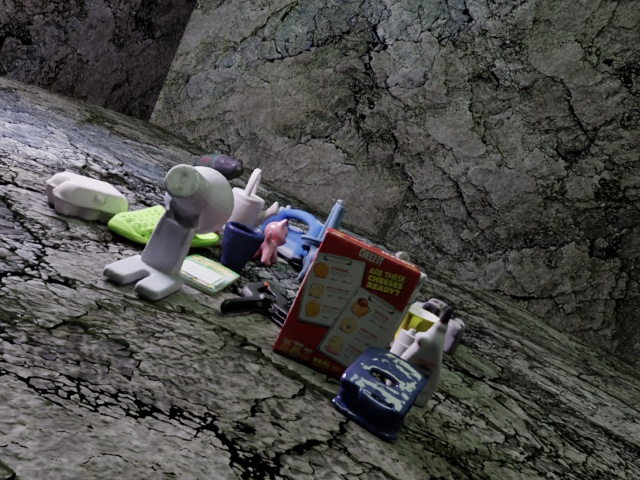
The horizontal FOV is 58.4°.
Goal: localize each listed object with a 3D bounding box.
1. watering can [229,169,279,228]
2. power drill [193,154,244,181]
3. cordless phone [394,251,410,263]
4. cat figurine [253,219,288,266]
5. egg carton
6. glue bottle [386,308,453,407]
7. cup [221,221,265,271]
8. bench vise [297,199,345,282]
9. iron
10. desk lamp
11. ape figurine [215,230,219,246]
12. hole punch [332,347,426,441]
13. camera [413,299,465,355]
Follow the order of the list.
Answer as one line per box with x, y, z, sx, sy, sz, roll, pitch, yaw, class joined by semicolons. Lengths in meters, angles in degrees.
-0.201;-0.109;1.632;0.173;0.194;0.100;21;9;-20;watering can
-0.280;-0.125;1.463;0.076;0.208;0.228;18;11;-37;power drill
0.185;0.122;1.344;0.093;0.185;0.148;31;11;38;cordless phone
-0.123;-0.004;1.475;0.067;0.118;0.128;26;9;7;cat figurine
-0.467;-0.083;1.153;0.151;0.069;0.107;15;13;-47;egg carton
0.178;0.189;0.955;0.078;0.173;0.037;23;9;-10;glue bottle
-0.184;0.014;1.273;0.092;0.095;0.117;21;9;-22;cup
0.024;0.009;1.459;0.122;0.220;0.207;21;9;-23;bench vise
-0.076;-0.029;1.676;0.257;0.141;0.119;30;10;33;iron
-0.238;-0.026;0.963;0.118;0.213;0.203;25;9;2;desk lamp
-0.263;-0.043;1.404;0.076;0.092;0.078;25;9;3;ape figurine
0.088;0.216;0.822;0.108;0.091;0.101;28;9;20;hole punch
0.302;0.206;1.443;0.142;0.101;0.137;29;9;26;camera
